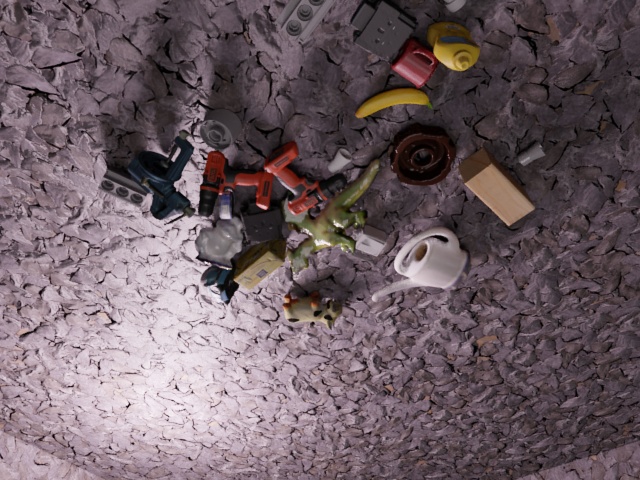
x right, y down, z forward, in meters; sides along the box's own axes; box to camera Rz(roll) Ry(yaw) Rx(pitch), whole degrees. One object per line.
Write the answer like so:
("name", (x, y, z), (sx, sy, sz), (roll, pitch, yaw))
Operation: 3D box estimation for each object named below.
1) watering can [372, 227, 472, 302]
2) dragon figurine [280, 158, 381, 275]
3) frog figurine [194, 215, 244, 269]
("watering can", (0.323, 0.097, 1.593), (0.340, 0.223, 0.106), (-58, -160, 34))
("dragon figurine", (0.004, -0.074, 1.469), (0.243, 0.403, 0.124), (15, -157, -3))
("frog figurine", (-0.294, -0.006, 1.534), (0.123, 0.137, 0.159), (-160, -89, -83))
